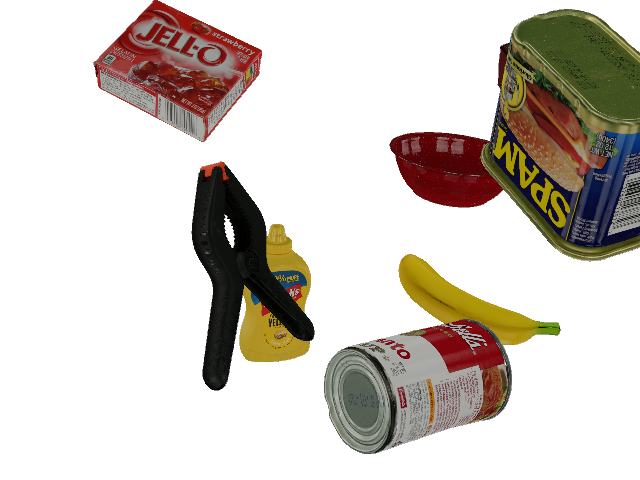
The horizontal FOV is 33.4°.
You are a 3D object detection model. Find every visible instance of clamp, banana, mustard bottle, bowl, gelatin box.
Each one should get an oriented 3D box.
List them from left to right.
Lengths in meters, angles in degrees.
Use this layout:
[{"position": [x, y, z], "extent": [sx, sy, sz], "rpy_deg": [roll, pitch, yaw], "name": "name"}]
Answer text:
[{"position": [-0.096, -0.117, 0.724], "extent": [0.089, 0.073, 0.030], "rpy_deg": [28, -32, 11], "name": "gelatin box"}, {"position": [-0.073, 0.027, 1.043], "extent": [0.036, 0.210, 0.164], "rpy_deg": [-11, 0, 35], "name": "clamp"}, {"position": [-0.061, 0.069, 1.452], "extent": [0.096, 0.192, 0.058], "rpy_deg": [-5, 23, -16], "name": "mustard bottle"}, {"position": [0.159, -0.081, 1.282], "extent": [0.162, 0.055, 0.162], "rpy_deg": [6, 23, -3], "name": "bowl"}, {"position": [0.131, 0.059, 1.026], "extent": [0.069, 0.037, 0.198], "rpy_deg": [1, 20, -44], "name": "banana"}]

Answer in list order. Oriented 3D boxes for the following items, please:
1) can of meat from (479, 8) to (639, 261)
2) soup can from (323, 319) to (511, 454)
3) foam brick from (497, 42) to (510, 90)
[{"position": [0.130, -0.055, 0.537], "extent": [0.057, 0.084, 0.102], "rpy_deg": [-15, 47, -19], "name": "can of meat"}, {"position": [0.061, 0.091, 0.675], "extent": [0.102, 0.068, 0.069], "rpy_deg": [-9, 5, -36], "name": "soup can"}, {"position": [0.184, -0.130, 0.828], "extent": [0.078, 0.051, 0.053], "rpy_deg": [-19, -31, -5], "name": "foam brick"}]
